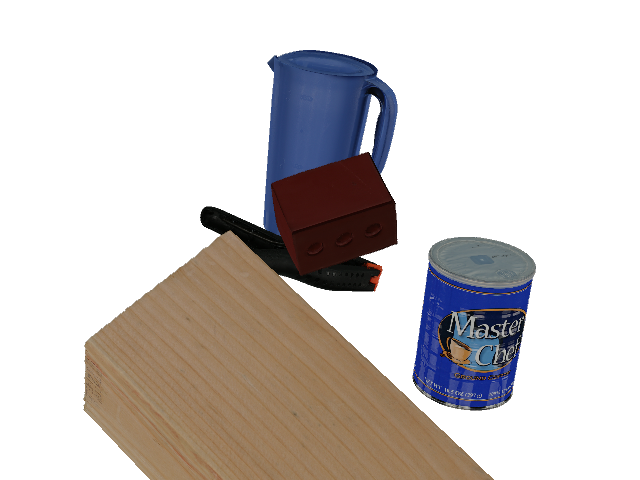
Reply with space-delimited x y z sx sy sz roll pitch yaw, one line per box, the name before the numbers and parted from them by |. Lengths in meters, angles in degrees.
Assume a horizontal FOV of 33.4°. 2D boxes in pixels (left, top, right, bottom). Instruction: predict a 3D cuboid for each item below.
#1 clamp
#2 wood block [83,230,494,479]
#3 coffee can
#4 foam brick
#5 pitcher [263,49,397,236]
clamp | -0.034 0.021 1.154 0.210 0.036 0.164 16 18 -6
wood block | -0.007 0.108 0.491 0.090 0.206 0.090 -40 -15 -29
coffee can | 0.149 0.080 1.050 0.103 0.140 0.103 4 24 -2
foam brick | 0.010 -0.019 0.766 0.078 0.051 0.053 -18 -35 -7
pitcher | 0.001 -0.117 1.383 0.144 0.243 0.149 1 23 -17
